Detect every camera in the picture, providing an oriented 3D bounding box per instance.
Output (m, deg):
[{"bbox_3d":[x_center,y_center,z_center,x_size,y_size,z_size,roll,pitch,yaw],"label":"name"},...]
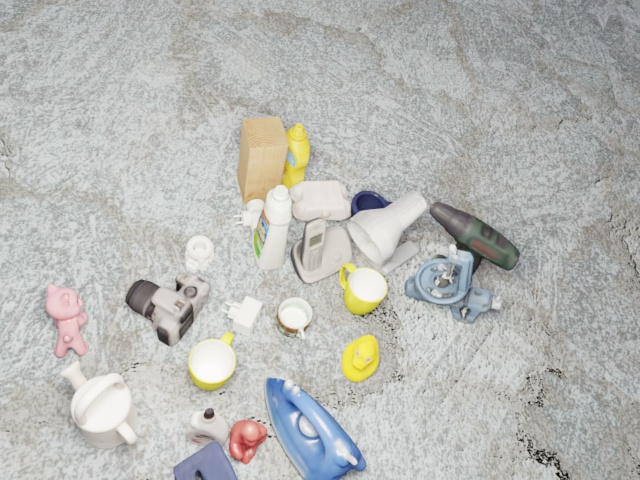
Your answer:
[{"bbox_3d":[-0.317,0.120,1.177,0.136,0.101,0.143,28,56,6],"label":"camera"}]

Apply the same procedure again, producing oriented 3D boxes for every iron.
[{"bbox_3d":[-0.020,0.340,1.074,0.119,0.141,0.258,-31,68,-28],"label":"iron"}]

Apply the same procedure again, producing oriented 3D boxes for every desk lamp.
[{"bbox_3d":[0.153,-0.014,1.304,0.204,0.213,0.117,-31,68,-28],"label":"desk lamp"}]

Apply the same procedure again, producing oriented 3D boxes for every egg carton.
[{"bbox_3d":[0.001,-0.092,1.409,0.150,0.069,0.107,-4,58,-15],"label":"egg carton"}]

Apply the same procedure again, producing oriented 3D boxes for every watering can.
[{"bbox_3d":[-0.384,0.286,0.996,0.173,0.194,0.101,22,55,2],"label":"watering can"}]

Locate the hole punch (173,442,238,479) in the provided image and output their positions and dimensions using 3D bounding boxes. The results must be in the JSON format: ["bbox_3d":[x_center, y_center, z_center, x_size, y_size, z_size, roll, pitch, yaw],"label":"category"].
[{"bbox_3d":[-0.199,0.428,1.007,0.101,0.091,0.108,-23,65,-25],"label":"hole punch"}]

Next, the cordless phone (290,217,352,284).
[{"bbox_3d":[0.012,0.005,1.277,0.148,0.185,0.094,-27,66,-26],"label":"cordless phone"}]

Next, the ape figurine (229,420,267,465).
[{"bbox_3d":[-0.133,0.365,1.062,0.078,0.092,0.076,-15,61,-21],"label":"ape figurine"}]

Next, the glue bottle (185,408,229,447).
[{"bbox_3d":[-0.200,0.329,1.021,0.078,0.173,0.037,10,55,-6],"label":"glue bottle"}]

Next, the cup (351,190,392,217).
[{"bbox_3d":[0.124,-0.061,1.400,0.118,0.095,0.091,-6,59,-16],"label":"cup"}]

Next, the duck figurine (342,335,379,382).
[{"bbox_3d":[0.092,0.238,1.201,0.077,0.086,0.105,29,56,8],"label":"duck figurine"}]

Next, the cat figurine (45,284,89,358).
[{"bbox_3d":[-0.492,0.149,1.108,0.067,0.118,0.127,-9,59,-18],"label":"cat figurine"}]

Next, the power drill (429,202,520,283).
[{"bbox_3d":[0.329,0.022,1.322,0.229,0.208,0.076,24,55,4],"label":"power drill"}]

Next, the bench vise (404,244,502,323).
[{"bbox_3d":[0.312,0.085,1.270,0.207,0.220,0.121,6,56,-9],"label":"bench vise"}]
